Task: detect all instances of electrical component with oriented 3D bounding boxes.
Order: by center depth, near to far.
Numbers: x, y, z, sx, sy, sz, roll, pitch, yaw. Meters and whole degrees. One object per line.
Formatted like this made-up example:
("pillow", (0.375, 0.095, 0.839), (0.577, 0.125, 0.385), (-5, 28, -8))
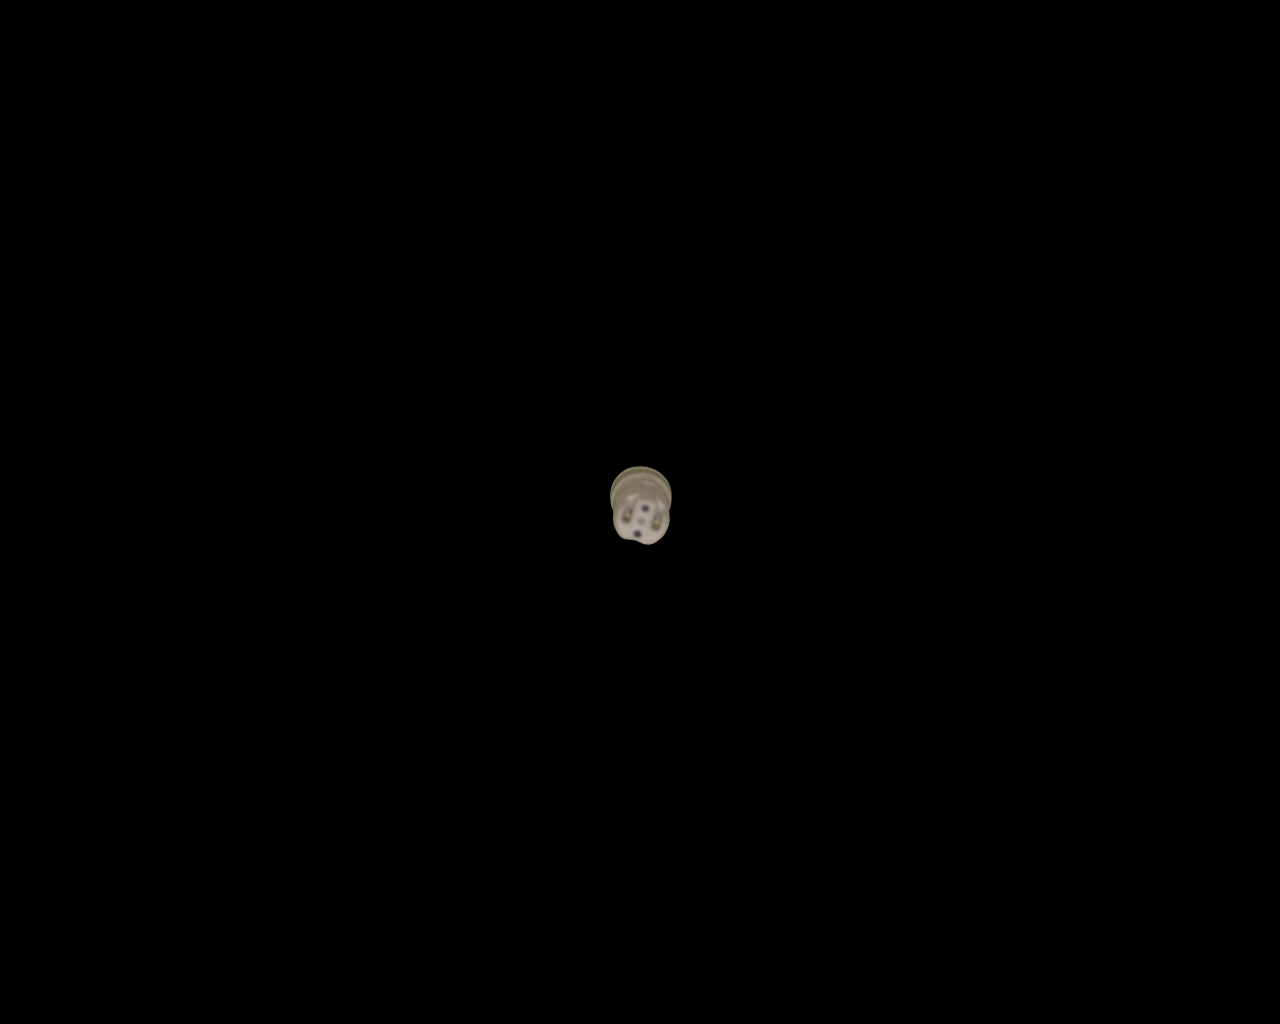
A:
("electrical component", (0.001, -0.003, 0.650), (0.040, 0.040, 0.046), (0, 23, 0))
